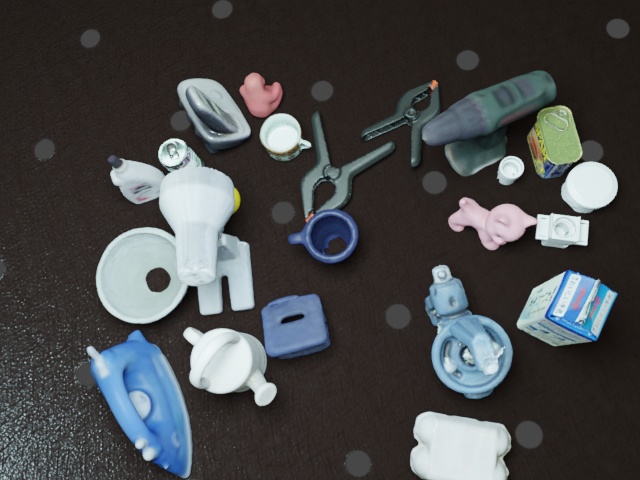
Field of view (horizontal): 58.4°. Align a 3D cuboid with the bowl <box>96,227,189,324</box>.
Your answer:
[{"bbox_3d":[-0.299,0.066,1.007,0.167,0.075,0.167,-1,77,6],"label":"bowl"}]

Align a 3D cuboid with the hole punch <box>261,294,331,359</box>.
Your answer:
[{"bbox_3d":[-0.044,0.142,0.954,0.108,0.091,0.101,-15,76,3],"label":"hole punch"}]

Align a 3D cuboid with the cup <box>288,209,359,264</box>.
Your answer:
[{"bbox_3d":[0.009,0.003,0.978,0.117,0.095,0.092,-6,76,5],"label":"cup"}]

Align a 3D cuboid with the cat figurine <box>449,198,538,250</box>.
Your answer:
[{"bbox_3d":[0.284,-0.034,0.946,0.127,0.118,0.067,28,82,12],"label":"cat figurine"}]

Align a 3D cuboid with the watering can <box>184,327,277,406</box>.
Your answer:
[{"bbox_3d":[-0.144,0.193,0.900,0.172,0.194,0.101,12,79,9],"label":"watering can"}]

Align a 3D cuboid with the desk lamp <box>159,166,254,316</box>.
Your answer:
[{"bbox_3d":[-0.181,0.007,0.937,0.118,0.213,0.203,-10,76,4],"label":"desk lamp"}]

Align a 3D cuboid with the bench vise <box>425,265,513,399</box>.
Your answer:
[{"bbox_3d":[0.207,0.142,0.861,0.121,0.220,0.207,-36,76,-2],"label":"bench vise"}]

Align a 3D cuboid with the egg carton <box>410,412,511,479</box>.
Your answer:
[{"bbox_3d":[0.218,0.331,0.894,0.150,0.069,0.107,7,78,8],"label":"egg carton"}]

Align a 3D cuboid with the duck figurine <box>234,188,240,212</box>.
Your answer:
[{"bbox_3d":[-0.202,-0.075,1.024,0.104,0.086,0.077,-11,76,4],"label":"duck figurine"}]

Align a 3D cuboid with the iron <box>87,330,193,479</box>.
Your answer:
[{"bbox_3d":[-0.292,0.275,0.924,0.118,0.141,0.258,-32,76,-2],"label":"iron"}]

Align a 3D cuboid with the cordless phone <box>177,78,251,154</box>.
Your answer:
[{"bbox_3d":[-0.203,-0.245,1.012,0.094,0.185,0.147,-35,76,-2],"label":"cordless phone"}]

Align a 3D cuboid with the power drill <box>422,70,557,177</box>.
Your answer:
[{"bbox_3d":[0.264,-0.182,0.935,0.229,0.208,0.075,-29,75,-1],"label":"power drill"}]

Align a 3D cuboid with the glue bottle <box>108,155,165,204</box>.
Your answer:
[{"bbox_3d":[-0.327,-0.111,1.001,0.078,0.173,0.037,-26,75,0],"label":"glue bottle"}]

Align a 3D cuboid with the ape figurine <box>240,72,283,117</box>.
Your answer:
[{"bbox_3d":[-0.114,-0.275,1.057,0.077,0.092,0.076,17,79,10],"label":"ape figurine"}]
